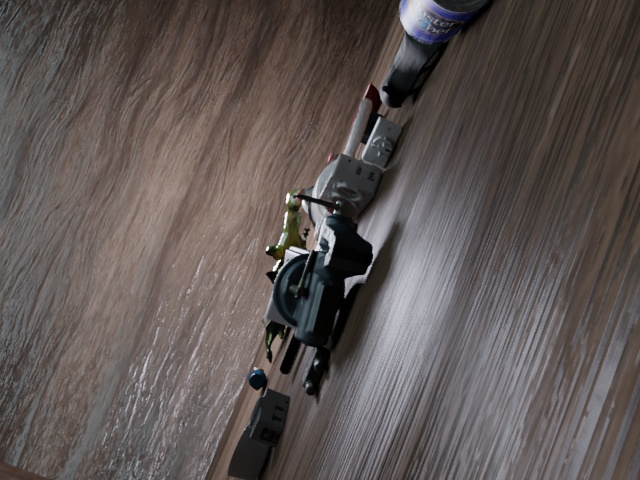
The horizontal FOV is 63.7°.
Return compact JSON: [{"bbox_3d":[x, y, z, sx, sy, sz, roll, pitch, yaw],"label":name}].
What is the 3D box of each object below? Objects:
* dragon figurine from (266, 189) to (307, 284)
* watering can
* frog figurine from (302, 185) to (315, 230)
[{"bbox_3d":[-0.069,0.028,1.421,0.400,0.122,0.249,95,-177,-46],"label":"dragon figurine"},{"bbox_3d":[0.051,-0.151,1.236,0.222,0.104,0.352,124,166,-75],"label":"watering can"},{"bbox_3d":[0.004,-0.071,1.408,0.135,0.122,0.162,48,-131,-58],"label":"frog figurine"}]
